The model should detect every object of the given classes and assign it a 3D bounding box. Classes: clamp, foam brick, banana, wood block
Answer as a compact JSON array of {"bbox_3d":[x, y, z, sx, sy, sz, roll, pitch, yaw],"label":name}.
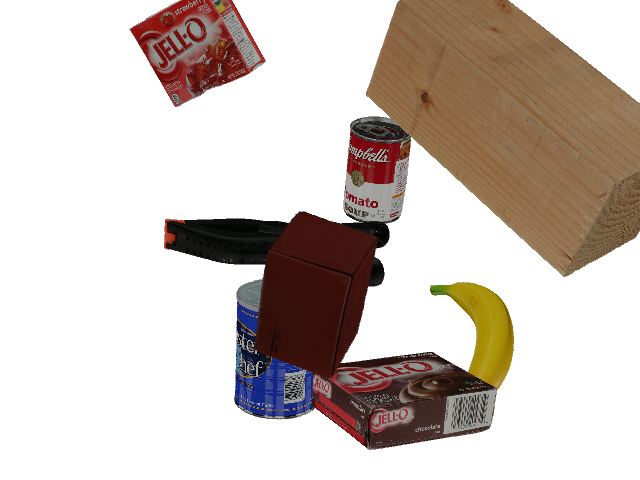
[{"bbox_3d":[-0.036,0.005,0.949,0.210,0.036,0.164,4,12,-2],"label":"clamp"},{"bbox_3d":[-0.003,0.032,0.636,0.053,0.078,0.051,19,35,12],"label":"foam brick"},{"bbox_3d":[0.164,0.096,1.090,0.070,0.037,0.198,-28,28,11],"label":"banana"},{"bbox_3d":[0.139,-0.085,0.750,0.090,0.091,0.206,-23,57,-36],"label":"wood block"}]

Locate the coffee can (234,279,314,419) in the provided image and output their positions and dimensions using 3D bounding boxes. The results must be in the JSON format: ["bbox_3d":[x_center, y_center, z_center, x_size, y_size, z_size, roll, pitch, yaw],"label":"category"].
[{"bbox_3d":[-0.051,0.128,1.279,0.103,0.140,0.103,2,18,-1],"label":"coffee can"}]

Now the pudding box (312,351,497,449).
[{"bbox_3d":[0.062,0.119,0.811,0.113,0.039,0.090,-1,14,-28],"label":"pudding box"}]

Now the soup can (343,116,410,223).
[{"bbox_3d":[0.062,-0.078,1.179,0.068,0.102,0.068,4,28,-2],"label":"soup can"}]

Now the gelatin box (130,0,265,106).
[{"bbox_3d":[-0.098,-0.154,0.843,0.089,0.073,0.030,-16,20,38],"label":"gelatin box"}]
